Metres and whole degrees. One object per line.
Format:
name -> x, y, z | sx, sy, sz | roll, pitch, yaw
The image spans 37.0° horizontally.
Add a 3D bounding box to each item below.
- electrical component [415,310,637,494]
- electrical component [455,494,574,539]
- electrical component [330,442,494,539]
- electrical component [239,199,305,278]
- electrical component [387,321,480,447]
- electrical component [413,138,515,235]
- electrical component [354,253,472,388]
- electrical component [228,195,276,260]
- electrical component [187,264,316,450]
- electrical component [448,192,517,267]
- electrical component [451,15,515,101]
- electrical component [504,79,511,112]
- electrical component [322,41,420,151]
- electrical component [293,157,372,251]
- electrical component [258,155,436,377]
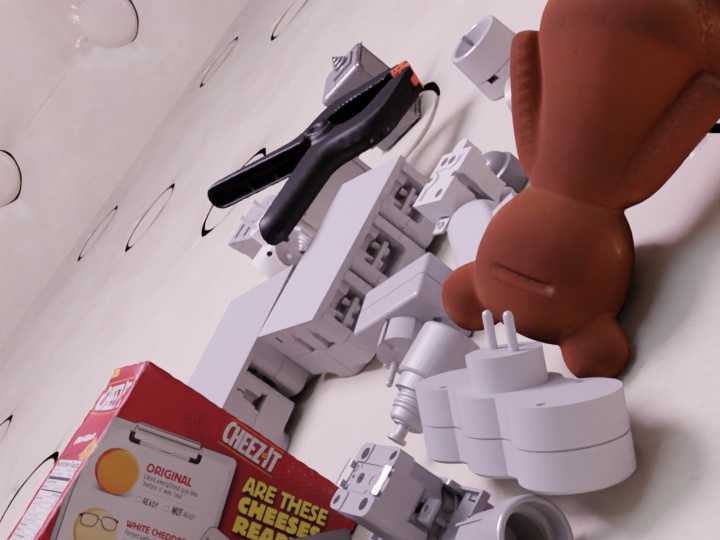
electrical component -> 0.071, 0.055, 0.507 | 0.052, 0.073, 0.138 | -12, 4, -24
electrical component -> 0.065, 0.122, 0.476 | 0.046, 0.040, 0.040 | -35, 25, 56
electrical component -> 0.024, 0.119, 0.540 | 0.042, 0.064, 0.081 | -61, 20, -18
electrical component -> -0.077, -0.035, 1.019 | 0.077, 0.079, 0.044 | -52, 14, 1
electrical component -> 0.040, 0.067, 0.629 | 0.078, 0.040, 0.040 | -58, 20, -15
electrical component -> 0.075, -0.046, 0.722 | 0.066, 0.055, 0.048 | -59, 20, -18
electrical component -> 0.032, 0.041, 0.681 | 0.066, 0.047, 0.076 | -35, 26, 42
electrical component -> -0.087, -0.038, 1.095 | 0.055, 0.050, 0.089 | -59, 20, -17
electrical component -> -0.091, 0.099, 0.846 | 0.105, 0.060, 0.186 | -28, 31, 51
electrical component -> 0.092, -0.021, 0.658 | 0.079, 0.043, 0.077 | -46, 21, 19
electrical component -> 0.109, -0.176, 0.887 | 0.055, 0.047, 0.055 | -45, 20, 22
electrical component -> 0.147, -0.145, 0.748 | 0.077, 0.044, 0.079 | -30, 29, 48
electrical component -> 0.004, -0.169, 1.042 | 0.061, 0.096, 0.061 | -44, 21, 27
electrical component -> -0.029, -0.058, 0.975 | 0.096, 0.062, 0.061 | -55, 19, -7
electrical component -> 0.000, 0.000, 0.806 | 0.089, 0.062, 0.150 | -20, 37, 57
